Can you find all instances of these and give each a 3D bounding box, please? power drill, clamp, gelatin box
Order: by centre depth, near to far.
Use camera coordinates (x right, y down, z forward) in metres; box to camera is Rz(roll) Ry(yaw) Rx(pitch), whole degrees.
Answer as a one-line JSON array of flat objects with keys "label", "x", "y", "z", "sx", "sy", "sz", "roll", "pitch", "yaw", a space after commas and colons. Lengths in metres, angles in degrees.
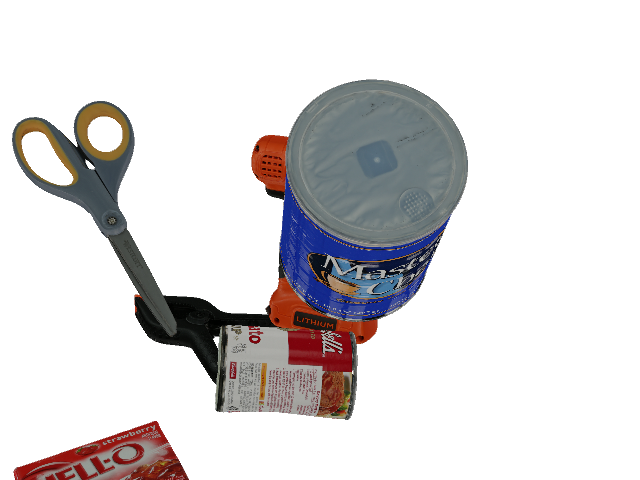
[{"label": "gelatin box", "x": -0.122, "y": 0.144, "z": 0.604, "sx": 0.089, "sy": 0.030, "sz": 0.073, "roll": -16, "pitch": 28, "yaw": -20}, {"label": "power drill", "x": 0.023, "y": -0.001, "z": 0.994, "sx": 0.185, "sy": 0.188, "sz": 0.057, "roll": 11, "pitch": 22, "yaw": 18}, {"label": "clamp", "x": -0.142, "y": 0.107, "z": 1.252, "sx": 0.210, "sy": 0.036, "sz": 0.164, "roll": 13, "pitch": 25, "yaw": 23}]

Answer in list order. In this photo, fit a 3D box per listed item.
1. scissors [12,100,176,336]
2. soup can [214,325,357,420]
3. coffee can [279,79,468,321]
[{"label": "scissors", "x": -0.141, "y": -0.028, "z": 0.774, "sx": 0.096, "sy": 0.202, "sz": 0.016, "roll": -41, "pitch": -16, "yaw": -23}, {"label": "soup can", "x": -0.027, "y": 0.101, "z": 0.815, "sx": 0.102, "sy": 0.068, "sz": 0.068, "roll": 4, "pitch": 0, "yaw": -7}, {"label": "coffee can", "x": 0.027, "y": -0.020, "z": 0.658, "sx": 0.102, "sy": 0.103, "sz": 0.140, "roll": 0, "pitch": -22, "yaw": -4}]
